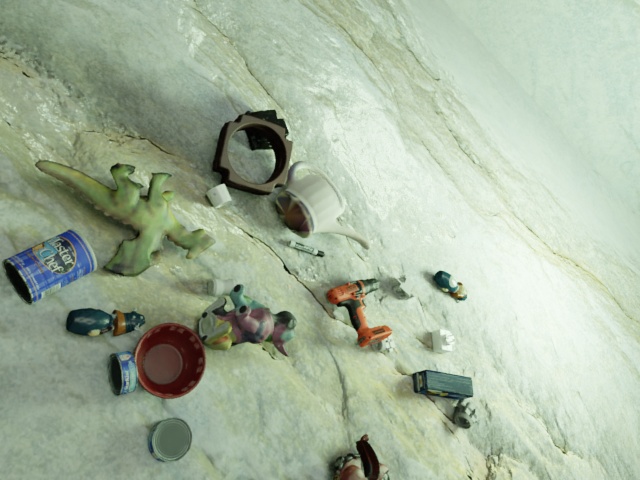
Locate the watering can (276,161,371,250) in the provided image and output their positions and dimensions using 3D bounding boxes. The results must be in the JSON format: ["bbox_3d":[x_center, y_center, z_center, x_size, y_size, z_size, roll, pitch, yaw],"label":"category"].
[{"bbox_3d":[0.005,-0.077,1.527,0.228,0.348,0.102,-36,0,-41],"label":"watering can"}]

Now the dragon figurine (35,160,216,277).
[{"bbox_3d":[-0.439,-0.038,1.188,0.410,0.246,0.121,7,-18,-33],"label":"dragon figurine"}]
